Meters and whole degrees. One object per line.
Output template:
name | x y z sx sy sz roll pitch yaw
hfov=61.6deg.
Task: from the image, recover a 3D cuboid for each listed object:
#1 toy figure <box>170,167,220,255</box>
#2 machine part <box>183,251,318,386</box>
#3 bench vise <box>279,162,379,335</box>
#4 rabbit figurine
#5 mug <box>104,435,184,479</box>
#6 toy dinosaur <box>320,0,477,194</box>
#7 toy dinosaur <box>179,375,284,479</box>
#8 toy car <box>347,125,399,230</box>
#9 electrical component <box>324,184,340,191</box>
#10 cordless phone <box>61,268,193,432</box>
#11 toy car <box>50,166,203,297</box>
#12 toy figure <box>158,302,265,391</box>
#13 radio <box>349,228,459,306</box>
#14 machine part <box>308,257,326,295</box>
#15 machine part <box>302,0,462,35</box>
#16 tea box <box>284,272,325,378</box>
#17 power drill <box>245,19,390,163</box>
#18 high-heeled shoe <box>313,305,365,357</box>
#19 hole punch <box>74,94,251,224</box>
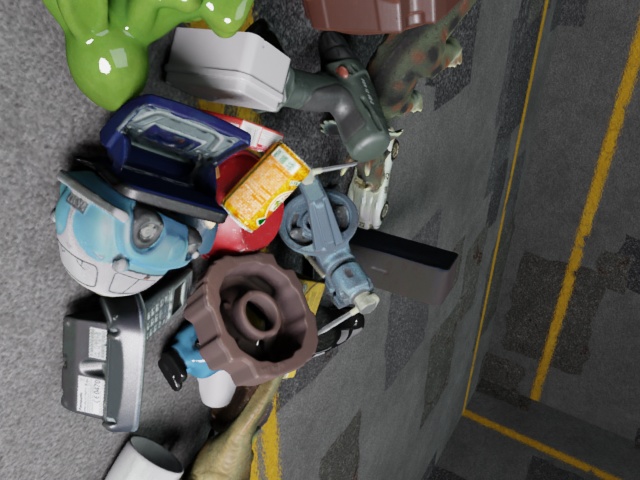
toy figure | -0.145 -0.060 0.613 0.058 0.064 0.154 -68 165 -70
machine part | -0.085 0.099 0.690 0.056 0.179 0.179 -35 178 39
bench vise | 0.008 -0.006 0.771 0.129 0.224 0.240 -18 143 -1
rabbit figurine | -0.159 -0.193 0.459 0.170 0.121 0.159 -57 149 4
mug | -0.233 0.316 0.682 0.107 0.081 0.109 -55 161 -12
toy dinosaur | 0.128 -0.262 0.815 0.404 0.131 0.192 -61 173 34
toy dinosaur | -0.145 0.335 0.730 0.471 0.105 0.198 -57 -173 4
toy car | 0.095 -0.116 0.999 0.056 0.074 0.201 -25 127 -58
electrical component | 0.008 -0.055 0.937 0.094 0.021 0.063 -51 146 -35
cordless phone | -0.201 0.112 0.618 0.184 0.089 0.146 -48 149 -70
toy car | -0.197 0.003 0.528 0.103 0.109 0.161 -56 159 -3
toy figure | -0.135 0.125 0.726 0.180 0.082 0.089 -27 97 -44
radio | 0.138 0.042 1.012 0.131 0.230 0.073 -25 128 -60
machine part | -0.006 0.053 0.962 0.084 0.039 0.138 -26 130 -47
machine part | 0.088 -0.346 0.707 0.201 0.201 0.087 -49 142 -36
tea box | -0.064 0.135 0.873 0.098 0.068 0.169 23 86 -63
power drill | -0.010 -0.209 0.696 0.086 0.232 0.207 -37 154 31
high-heeled shoe | -0.001 0.188 1.051 0.249 0.086 0.145 -21 158 -34
hole punch | -0.139 -0.080 0.501 0.142 0.116 0.092 12 99 -40
